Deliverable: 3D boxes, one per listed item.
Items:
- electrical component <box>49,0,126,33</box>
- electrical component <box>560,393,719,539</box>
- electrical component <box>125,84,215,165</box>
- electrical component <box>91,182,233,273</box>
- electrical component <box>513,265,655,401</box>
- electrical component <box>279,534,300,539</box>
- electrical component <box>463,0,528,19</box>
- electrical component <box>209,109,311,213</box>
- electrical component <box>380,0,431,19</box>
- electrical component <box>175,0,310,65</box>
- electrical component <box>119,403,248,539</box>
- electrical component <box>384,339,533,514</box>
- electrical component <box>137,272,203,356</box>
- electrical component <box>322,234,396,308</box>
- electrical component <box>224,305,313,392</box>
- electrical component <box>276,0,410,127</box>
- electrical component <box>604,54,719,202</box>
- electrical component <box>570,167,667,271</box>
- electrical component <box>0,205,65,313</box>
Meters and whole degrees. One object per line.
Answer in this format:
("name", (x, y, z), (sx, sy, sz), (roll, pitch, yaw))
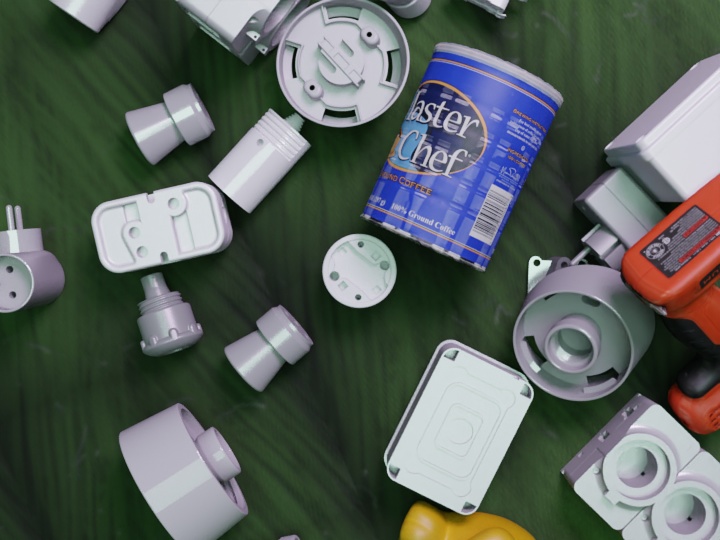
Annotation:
("electrical component", (-0.214, -0.236, 0.824), (0.079, 0.043, 0.077), (34, 92, 0))
("electrical component", (0.242, 0.180, 0.820), (0.150, 0.061, 0.089), (44, 92, -1))
("electrical component", (-0.145, -0.113, 0.826), (0.055, 0.045, 0.045), (-27, 91, 1))
("electrical component", (-0.149, -0.032, 0.821), (0.095, 0.059, 0.053), (-13, 92, 1))
("electrical component", (0.167, 0.048, 0.810), (0.099, 0.064, 0.099), (9, 115, 21))
("electrical component", (-0.069, 0.231, 0.839), (0.046, 0.040, 0.040), (-13, 92, 8))
("electrical component", (0.102, -0.230, 0.819), (0.081, 0.042, 0.063), (26, 94, 1))
("electrical component", (-0.073, -0.088, 0.826), (0.043, 0.043, 0.081), (42, 92, -1))
("electrical component", (0.030, -0.215, 0.809), (0.044, 0.065, 0.044), (-2, 85, 18))
("electrical component", (-0.048, -0.244, 0.790), (0.060, 0.105, 0.186), (38, 92, 0))
("electrical component", (-0.125, 0.150, 0.805), (0.060, 0.108, 0.108), (-33, 91, -4))
("electrical component", (0.075, 0.118, 0.823), (0.078, 0.057, 0.113), (26, 92, 0))
("electrical component", (-0.152, 0.033, 0.832), (0.048, 0.048, 0.062), (-19, 85, 2))
("electrical component", (0.000, 0.000, 0.826), (0.055, 0.047, 0.055), (0, 92, 1))
("electrical component", (-0.070, 0.060, 0.830), (0.055, 0.045, 0.045), (-40, 91, 2))
("electrical component", (-0.013, -0.154, 0.812), (0.099, 0.064, 0.099), (0, 92, 1))
("electrical component", (0.246, -0.104, 0.788), (0.109, 0.108, 0.056), (-43, 93, 2))
("electrical component", (0.195, -0.022, 0.822), (0.076, 0.047, 0.083), (-44, 91, 2))
("electrical component", (-0.258, -0.010, 0.815), (0.043, 0.077, 0.079), (-6, 92, 1))
